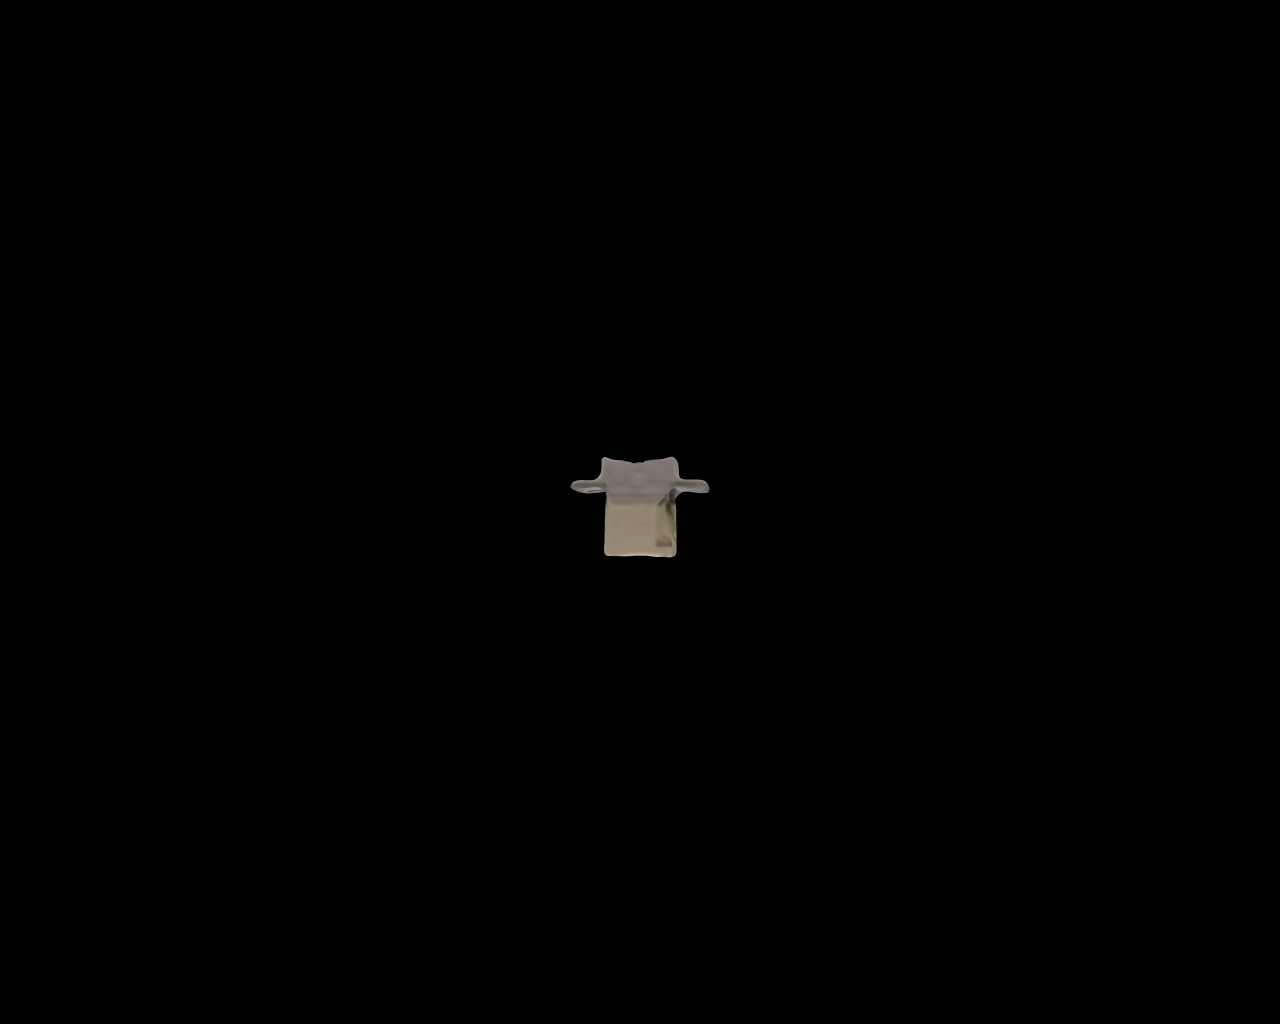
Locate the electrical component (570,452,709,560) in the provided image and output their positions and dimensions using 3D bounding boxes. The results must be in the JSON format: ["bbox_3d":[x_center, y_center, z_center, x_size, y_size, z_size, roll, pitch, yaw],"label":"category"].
[{"bbox_3d":[0.001,-0.003,0.650,0.081,0.063,0.042,0,-4,7],"label":"electrical component"}]
